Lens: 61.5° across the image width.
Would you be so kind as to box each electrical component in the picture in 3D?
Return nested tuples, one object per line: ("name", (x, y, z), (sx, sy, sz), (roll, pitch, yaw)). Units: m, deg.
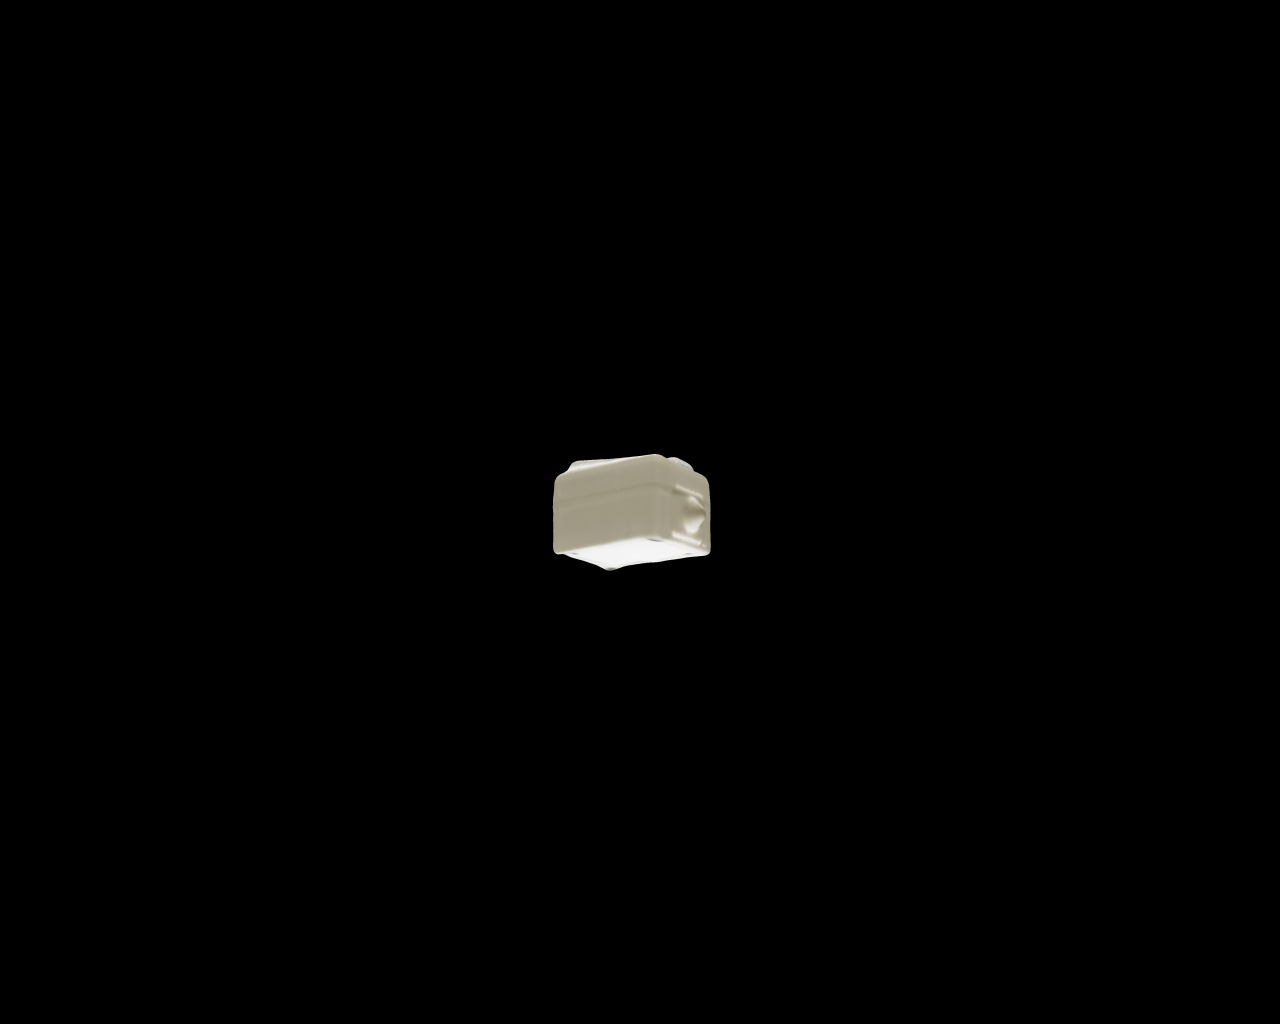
("electrical component", (0.001, -0.003, 0.650), (0.096, 0.061, 0.061), (-10, -18, 33))
